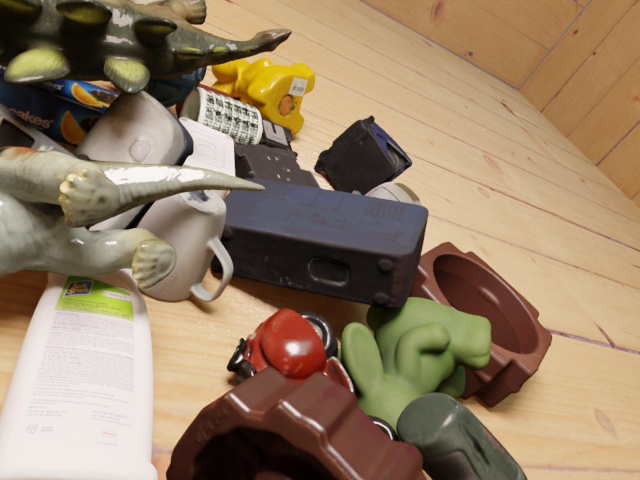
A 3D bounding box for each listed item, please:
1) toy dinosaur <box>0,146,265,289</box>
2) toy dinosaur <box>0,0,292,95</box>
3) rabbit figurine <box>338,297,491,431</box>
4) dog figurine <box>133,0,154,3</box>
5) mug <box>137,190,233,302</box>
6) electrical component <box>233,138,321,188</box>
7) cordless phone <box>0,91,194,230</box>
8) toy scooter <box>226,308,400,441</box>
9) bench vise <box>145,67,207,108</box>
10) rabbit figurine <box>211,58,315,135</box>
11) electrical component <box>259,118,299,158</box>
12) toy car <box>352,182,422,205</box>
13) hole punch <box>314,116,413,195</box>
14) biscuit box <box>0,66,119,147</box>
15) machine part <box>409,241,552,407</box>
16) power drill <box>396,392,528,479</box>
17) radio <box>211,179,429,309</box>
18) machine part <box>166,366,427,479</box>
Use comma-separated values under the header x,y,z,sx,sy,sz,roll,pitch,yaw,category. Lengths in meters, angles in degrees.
x,y,z,sx,sy,sz,roll,pitch,yaw,category
-0.242,-0.016,0.376,0.192,0.131,0.405,29,27,29,toy dinosaur
-0.260,-0.201,0.504,0.472,0.104,0.199,-1,23,-9,toy dinosaur
0.084,0.138,0.544,0.159,0.121,0.170,31,46,-1,rabbit figurine
-0.343,-0.373,0.869,0.190,0.121,0.172,5,36,-19,dog figurine
-0.130,0.004,0.522,0.110,0.107,0.081,42,32,15,mug
-0.062,-0.078,0.753,0.134,0.058,0.115,6,43,-39,electrical component
-0.230,-0.100,0.512,0.184,0.146,0.089,37,9,-24,cordless phone
-0.026,0.141,0.467,0.135,0.075,0.184,-11,49,-35,toy scooter
-0.259,-0.244,0.725,0.224,0.128,0.241,4,6,-5,bench vise
-0.120,-0.258,0.922,0.162,0.121,0.173,-16,43,-42,rabbit figurine
-0.084,-0.162,0.858,0.075,0.047,0.119,19,35,-27,electrical component
0.105,-0.035,0.814,0.109,0.103,0.161,48,35,19,toy car
0.077,-0.130,0.896,0.092,0.142,0.116,-20,74,-53,hole punch
-0.295,-0.152,0.622,0.202,0.059,0.063,16,36,-28,biscuit box
0.198,0.107,0.723,0.201,0.087,0.201,46,32,15,machine part
0.135,0.253,0.431,0.231,0.086,0.207,55,37,-19,power drill
-0.001,-0.002,0.602,0.230,0.073,0.131,9,29,11,radio
-0.016,0.169,0.346,0.179,0.179,0.056,43,28,12,machine part
